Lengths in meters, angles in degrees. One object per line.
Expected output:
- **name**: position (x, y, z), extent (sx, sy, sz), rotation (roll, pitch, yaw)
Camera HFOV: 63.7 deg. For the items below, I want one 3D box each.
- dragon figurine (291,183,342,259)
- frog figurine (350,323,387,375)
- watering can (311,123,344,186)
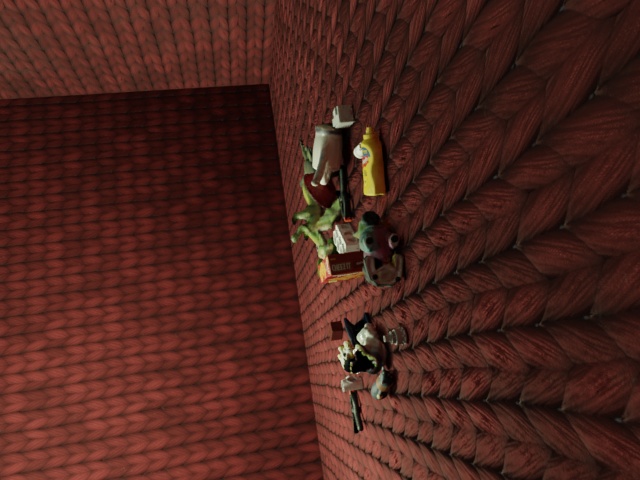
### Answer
- **dragon figurine**: position (0.006, -0.105, 2.081), extent (0.241, 0.121, 0.417), rotation (-14, 63, 37)
- **frog figurine**: position (0.168, 0.348, 1.663), extent (0.162, 0.122, 0.135), rotation (-44, -52, -55)
- **watering can**: position (0.022, -0.302, 1.822), extent (0.351, 0.104, 0.222), rotation (-56, -29, -75)
